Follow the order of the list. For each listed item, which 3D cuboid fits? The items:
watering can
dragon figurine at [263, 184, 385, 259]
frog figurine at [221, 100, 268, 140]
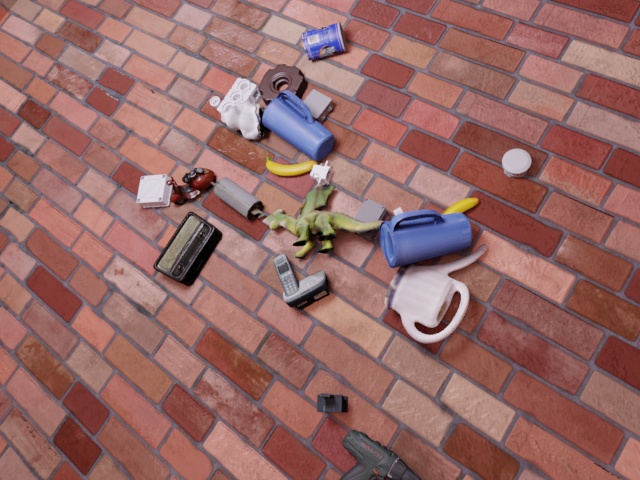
[{"bbox_3d":[0.323,0.125,1.465,0.226,0.353,0.102,21,-27,25],"label":"watering can"},{"bbox_3d":[0.005,-0.081,1.618,0.408,0.248,0.120,-15,-35,19],"label":"dragon figurine"},{"bbox_3d":[-0.265,-0.423,1.830,0.159,0.135,0.125,2,30,25],"label":"frog figurine"}]
